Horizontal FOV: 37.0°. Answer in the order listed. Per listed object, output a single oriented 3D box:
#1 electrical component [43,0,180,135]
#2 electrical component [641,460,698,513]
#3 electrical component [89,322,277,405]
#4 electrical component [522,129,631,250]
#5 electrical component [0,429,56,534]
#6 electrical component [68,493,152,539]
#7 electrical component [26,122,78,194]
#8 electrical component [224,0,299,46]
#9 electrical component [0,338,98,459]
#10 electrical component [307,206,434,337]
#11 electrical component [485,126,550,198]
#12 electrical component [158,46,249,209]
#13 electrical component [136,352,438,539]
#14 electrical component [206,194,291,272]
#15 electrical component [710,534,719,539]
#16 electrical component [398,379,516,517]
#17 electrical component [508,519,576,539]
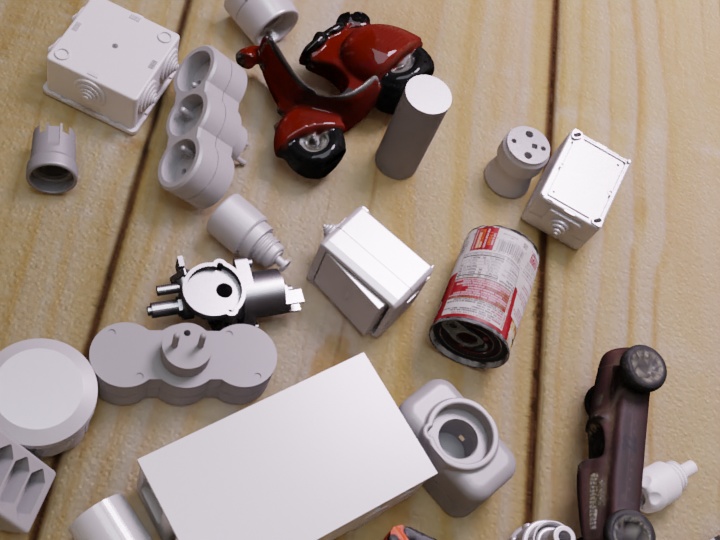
[{"bbox_3d":[-0.211,-0.178,0.922,0.100,0.048,0.099,26,58,-1],"label":"electrical component"},{"bbox_3d":[0.247,0.170,0.869,0.061,0.035,0.035,-19,69,-27],"label":"electrical component"},{"bbox_3d":[-0.130,0.063,0.798,0.138,0.073,0.052,2,62,-15],"label":"electrical component"},{"bbox_3d":[0.191,-0.065,0.971,0.062,0.061,0.096,30,65,0],"label":"electrical component"},{"bbox_3d":[-0.266,0.136,0.726,0.076,0.083,0.047,0,54,29],"label":"electrical component"},{"bbox_3d":[-0.159,0.198,0.733,0.043,0.043,0.081,-29,73,-27],"label":"electrical component"},{"bbox_3d":[-0.249,-0.091,0.871,0.040,0.040,0.046,2,55,-15],"label":"electrical component"},{"bbox_3d":[-0.089,-0.239,0.988,0.055,0.055,0.047,-29,77,-27],"label":"electrical component"},{"bbox_3d":[-0.229,0.094,0.767,0.080,0.051,0.080,7,60,-12],"label":"electrical component"},{"bbox_3d":[0.000,0.000,0.876,0.096,0.061,0.061,41,60,8],"label":"electrical component"},{"bbox_3d":[0.143,-0.098,0.974,0.045,0.055,0.045,7,60,-12],"label":"electrical component"},{"bbox_3d":[-0.121,-0.114,0.911,0.074,0.052,0.138,31,55,-45],"label":"electrical component"},{"bbox_3d":[-0.055,0.151,0.779,0.186,0.060,0.105,-23,70,-25],"label":"electrical component"},{"bbox_3d":[-0.090,-0.028,0.879,0.078,0.040,0.040,40,59,8],"label":"electrical component"},{"bbox_3d":[0.278,0.238,0.827,0.078,0.058,0.057,-20,66,-24],"label":"electrical component"},{"bbox_3d":[0.070,0.135,0.823,0.054,0.059,0.095,-34,75,-29],"label":"electrical component"},{"bbox_3d":[0.140,0.207,0.802,0.048,0.062,0.048,7,60,-12],"label":"electrical component"}]
